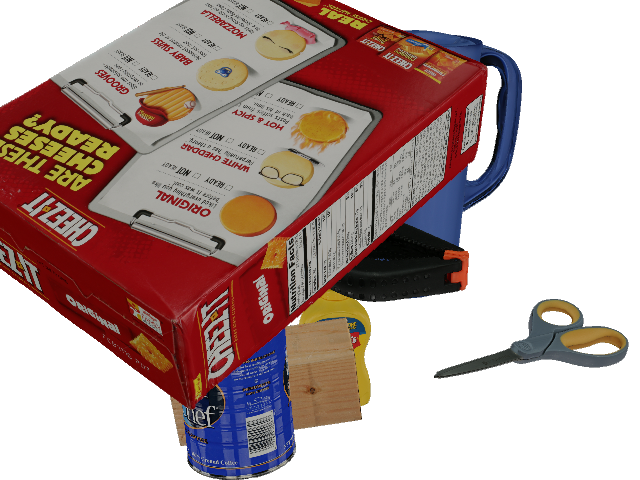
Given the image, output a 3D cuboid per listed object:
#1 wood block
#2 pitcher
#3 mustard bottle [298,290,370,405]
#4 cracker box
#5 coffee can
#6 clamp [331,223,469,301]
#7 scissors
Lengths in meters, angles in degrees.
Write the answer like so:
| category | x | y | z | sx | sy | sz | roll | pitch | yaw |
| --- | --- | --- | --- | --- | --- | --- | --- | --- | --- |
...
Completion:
| category | x | y | z | sx | sy | sz | roll | pitch | yaw |
| --- | --- | --- | --- | --- | --- | --- | --- | --- | --- |
| wood block | -0.063 | 0.160 | 1.212 | 0.206 | 0.091 | 0.090 | -8 | 24 | -1 |
| pitcher | 0.090 | -0.074 | 1.004 | 0.149 | 0.243 | 0.144 | 14 | 22 | 38 |
| mustard bottle | 0.019 | 0.131 | 1.427 | 0.096 | 0.192 | 0.058 | -2 | 19 | -6 |
| cracker box | -0.047 | -0.040 | 0.522 | 0.164 | 0.072 | 0.213 | 30 | 54 | 29 |
| coffee can | -0.078 | 0.130 | 0.972 | 0.103 | 0.140 | 0.103 | -4 | 17 | 1 |
| clamp | 0.010 | 0.004 | 0.827 | 0.210 | 0.036 | 0.164 | 4 | 30 | 10 |
| scissors | 0.170 | 0.083 | 0.913 | 0.201 | 0.016 | 0.096 | 0 | 31 | -21 |
